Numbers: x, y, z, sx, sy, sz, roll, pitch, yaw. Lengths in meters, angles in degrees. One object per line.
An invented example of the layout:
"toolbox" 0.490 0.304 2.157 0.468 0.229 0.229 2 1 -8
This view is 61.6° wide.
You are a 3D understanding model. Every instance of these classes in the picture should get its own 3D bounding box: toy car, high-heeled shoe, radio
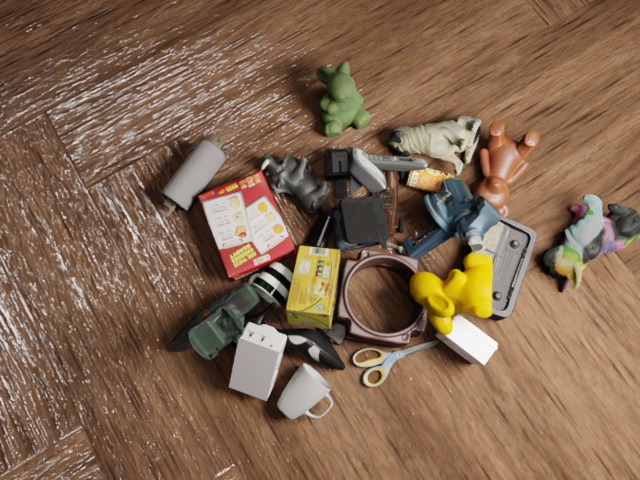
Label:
"toy car" 0.161 -0.105 1.292 0.089 0.053 0.202 4 77 5
"high-heeled shoe" -0.076 0.247 1.198 0.249 0.086 0.145 40 102 0
"radio" 0.399 0.063 1.231 0.131 0.073 0.229 22 78 7

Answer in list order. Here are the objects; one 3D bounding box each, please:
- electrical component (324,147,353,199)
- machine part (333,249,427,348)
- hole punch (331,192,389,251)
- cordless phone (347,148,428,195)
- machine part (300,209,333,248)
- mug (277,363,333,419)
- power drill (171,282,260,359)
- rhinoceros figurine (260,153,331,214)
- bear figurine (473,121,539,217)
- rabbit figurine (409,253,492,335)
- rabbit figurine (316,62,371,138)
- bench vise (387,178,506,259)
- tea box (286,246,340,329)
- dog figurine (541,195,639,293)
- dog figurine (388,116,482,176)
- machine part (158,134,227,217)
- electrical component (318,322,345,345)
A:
"electrical component" 0.048 -0.164 1.311 0.075 0.047 0.119 0 74 1
"machine part" 0.139 0.130 1.199 0.202 0.087 0.201 10 71 0
"hole punch" 0.088 -0.036 1.231 0.116 0.092 0.142 -4 75 -22
"cordless phone" 0.155 -0.157 1.214 0.184 0.147 0.088 1 111 4
"machine part" -0.003 -0.004 1.275 0.084 0.039 0.139 15 78 13
"mug" -0.033 0.342 1.168 0.109 0.081 0.107 44 92 4
"power drill" -0.228 0.186 1.142 0.232 0.207 0.086 -36 93 -5
"rhinoceros figurine" -0.061 -0.144 1.298 0.190 0.073 0.112 43 90 9
"bear figurine" 0.421 -0.159 1.265 0.120 0.131 0.196 22 71 14
"rabbit figurine" 0.270 0.116 1.117 0.173 0.121 0.162 7 50 18
"rabbit figurine" 0.056 -0.352 1.295 0.121 0.170 0.159 -11 76 -3
"bench vise" 0.278 -0.024 1.204 0.240 0.128 0.224 -39 47 26
"tea box" -0.012 0.101 1.174 0.098 0.068 0.170 7 54 8
"dog figurine" 0.617 0.022 1.227 0.192 0.108 0.219 20 81 3
"dog figurine" 0.282 -0.259 1.316 0.191 0.121 0.172 24 41 24
"machine part" -0.304 -0.156 1.297 0.079 0.079 0.243 32 77 8
"electrical component" 0.044 0.207 1.226 0.094 0.021 0.063 37 79 9
